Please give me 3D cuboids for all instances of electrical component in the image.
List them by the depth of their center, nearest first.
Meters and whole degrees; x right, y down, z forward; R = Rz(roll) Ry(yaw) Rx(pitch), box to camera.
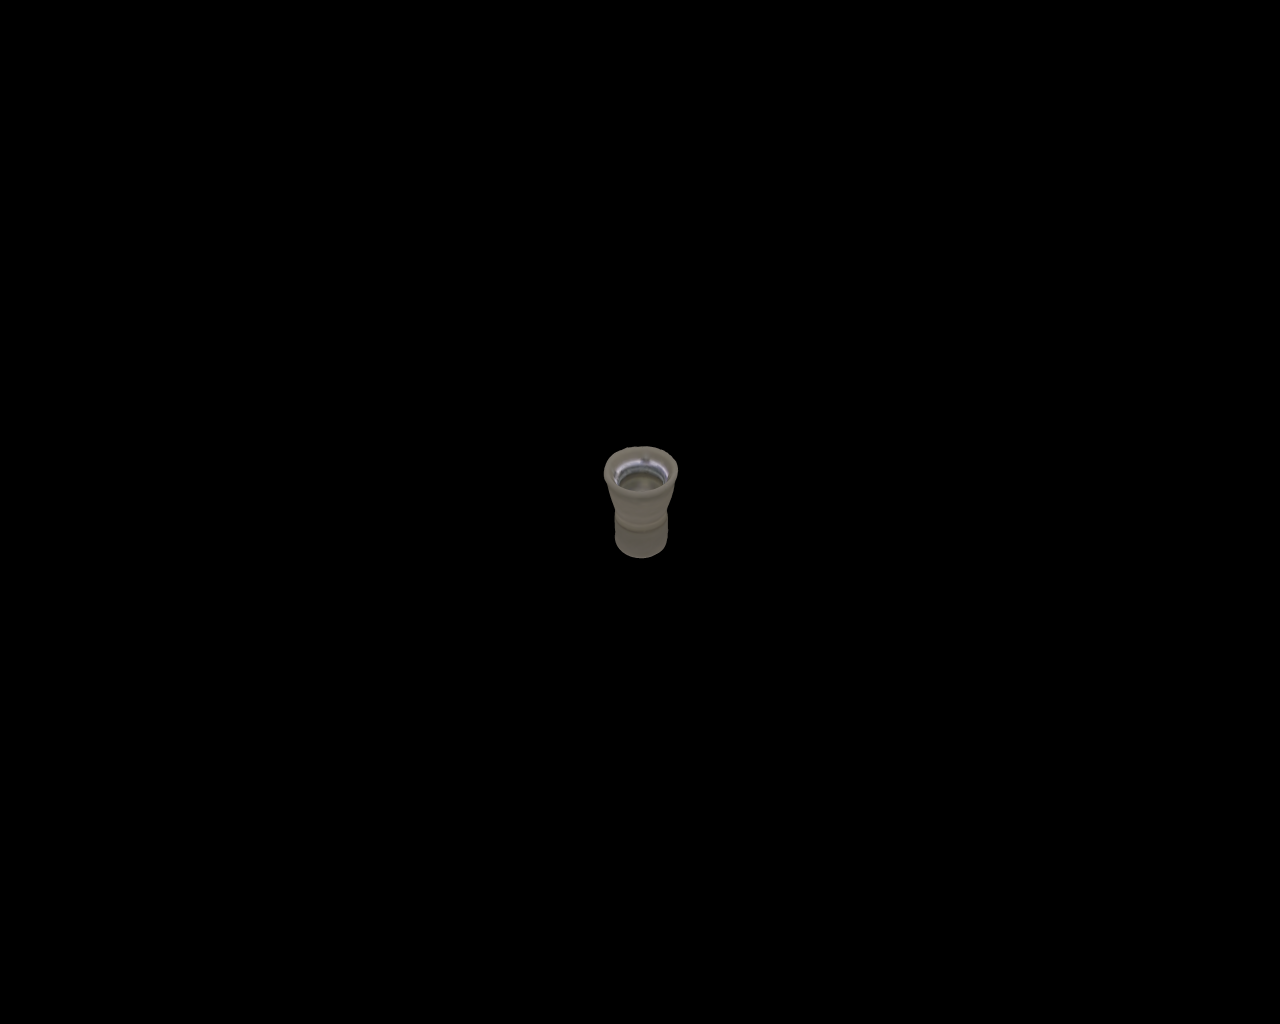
[{"bbox_3d":[0.001,-0.003,0.650,0.044,0.065,0.044,0,44,0],"label":"electrical component"}]
